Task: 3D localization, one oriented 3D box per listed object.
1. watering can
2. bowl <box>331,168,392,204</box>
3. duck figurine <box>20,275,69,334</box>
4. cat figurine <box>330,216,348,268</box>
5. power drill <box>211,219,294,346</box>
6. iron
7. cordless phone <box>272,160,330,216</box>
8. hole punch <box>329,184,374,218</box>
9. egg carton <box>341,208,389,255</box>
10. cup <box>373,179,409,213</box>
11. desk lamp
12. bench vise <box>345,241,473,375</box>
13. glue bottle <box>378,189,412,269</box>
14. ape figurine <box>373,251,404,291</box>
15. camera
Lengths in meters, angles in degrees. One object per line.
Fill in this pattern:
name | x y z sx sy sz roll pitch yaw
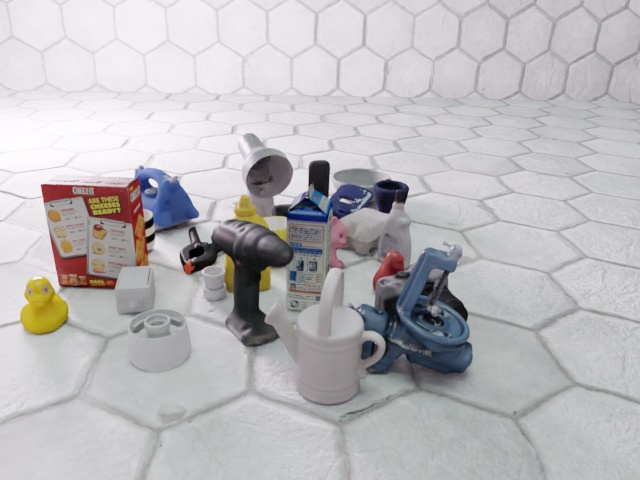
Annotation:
watering can | 0.006 0.133 0.836 0.173 0.194 0.101 -1 25 -6
bowl | 0.113 -0.142 1.592 0.167 0.075 0.167 2 25 -1
duck figurine | -0.483 0.102 0.995 0.078 0.086 0.104 -6 26 -17
cat figurine | 0.011 0.004 1.210 0.128 0.118 0.067 -19 32 -39
power drill | -0.111 0.065 0.959 0.076 0.208 0.228 -15 29 -32
iron | -0.412 -0.119 1.419 0.257 0.141 0.119 23 32 39
cordless phone | -0.041 -0.104 1.362 0.148 0.185 0.094 -3 25 -10
hole punch | 0.072 -0.083 1.439 0.108 0.091 0.101 19 30 33
egg carton | 0.109 -0.023 1.336 0.107 0.069 0.151 20 30 34
cup | 0.180 -0.103 1.487 0.091 0.095 0.117 1 25 -3
desk lamp | -0.153 -0.145 1.409 0.118 0.214 0.202 -10 27 -24
bench vise | 0.138 0.108 0.870 0.207 0.220 0.121 -3 25 -10
glue bottle | 0.164 -0.025 1.220 0.037 0.173 0.077 -19 32 -38
ape figurine | 0.142 0.065 1.118 0.076 0.092 0.078 15 28 27
camera | 0.188 0.106 1.021 0.143 0.101 0.136 -9 27 -22
